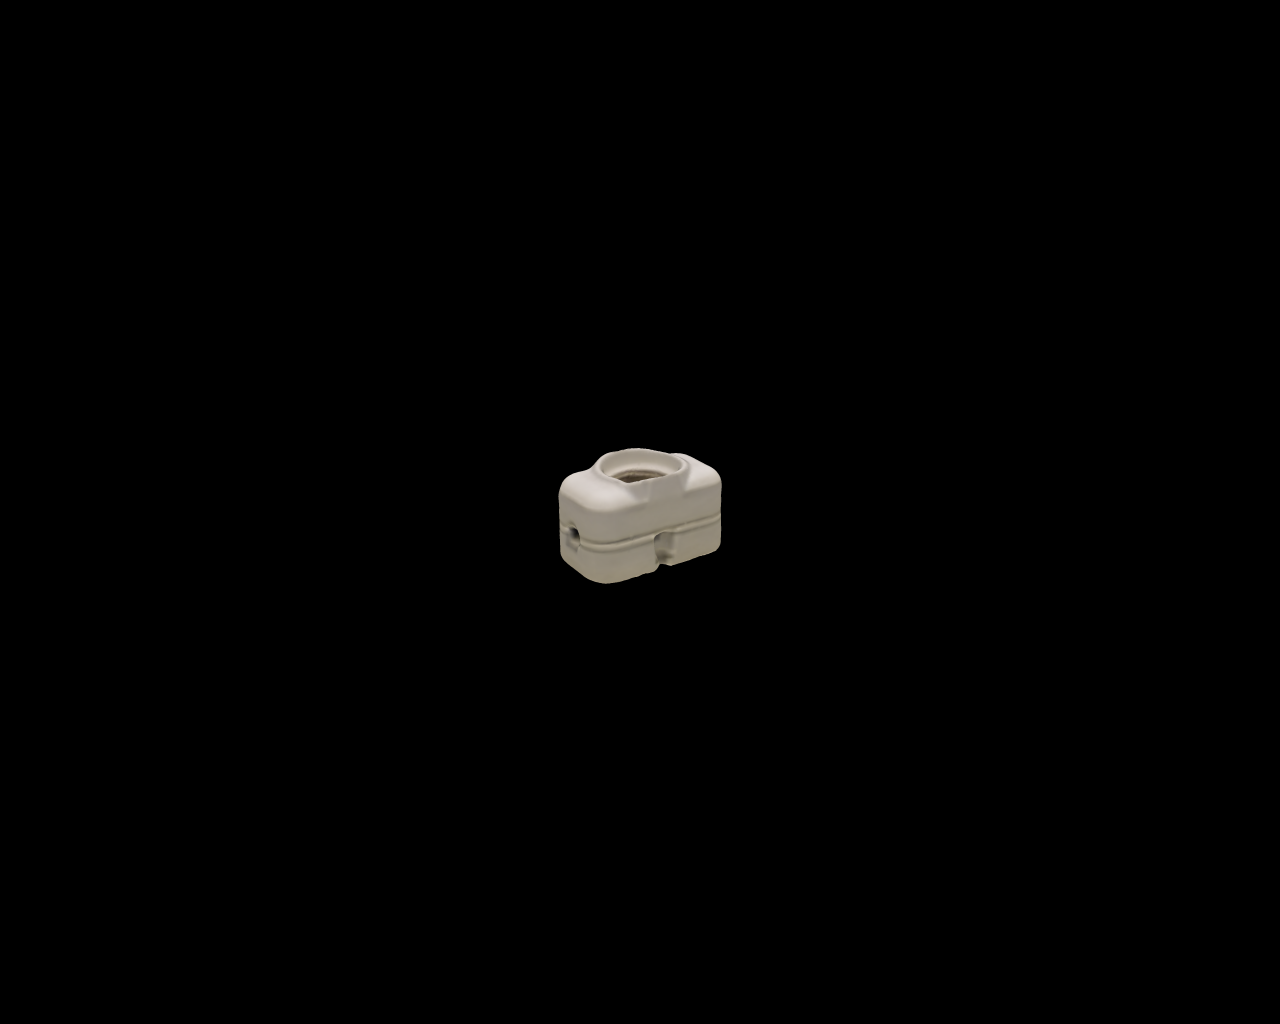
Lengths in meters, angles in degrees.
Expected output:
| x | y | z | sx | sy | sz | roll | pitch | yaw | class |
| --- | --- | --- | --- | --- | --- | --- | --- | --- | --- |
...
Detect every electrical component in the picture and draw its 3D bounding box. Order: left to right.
| x | y | z | sx | sy | sz | roll | pitch | yaw | class |
| --- | --- | --- | --- | --- | --- | --- | --- | --- | --- |
| 0.001 | -0.003 | 0.650 | 0.095 | 0.059 | 0.054 | -14 | 27 | -29 | electrical component |
